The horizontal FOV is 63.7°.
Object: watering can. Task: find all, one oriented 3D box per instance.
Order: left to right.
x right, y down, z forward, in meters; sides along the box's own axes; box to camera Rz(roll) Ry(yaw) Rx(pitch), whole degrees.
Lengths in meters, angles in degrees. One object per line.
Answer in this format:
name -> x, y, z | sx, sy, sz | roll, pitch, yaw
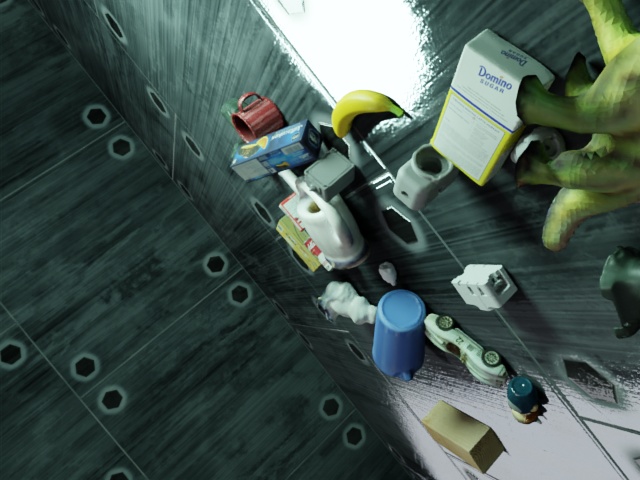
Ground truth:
watering can -> 0.004, -0.059, 1.177 | 0.221, 0.104, 0.352 | 58, 175, -27

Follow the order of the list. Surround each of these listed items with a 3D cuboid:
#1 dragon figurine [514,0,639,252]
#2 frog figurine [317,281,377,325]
dragon figurine -> 0.299, -0.076, 0.415 | 0.245, 0.124, 0.402 | 26, 158, 36
frog figurine -> 0.090, 0.179, 1.477 | 0.159, 0.125, 0.135 | -4, 123, 24
